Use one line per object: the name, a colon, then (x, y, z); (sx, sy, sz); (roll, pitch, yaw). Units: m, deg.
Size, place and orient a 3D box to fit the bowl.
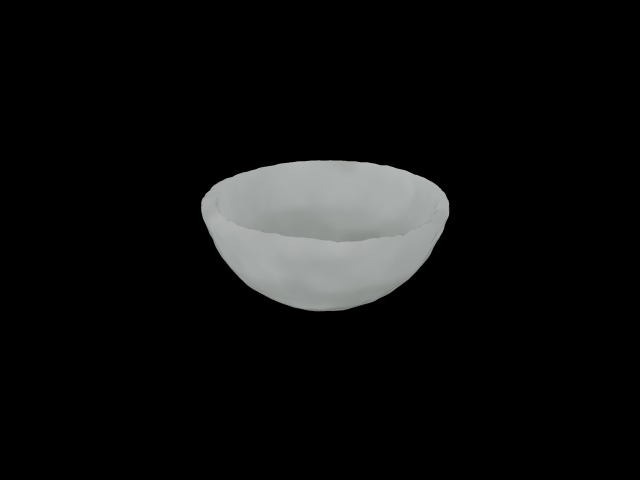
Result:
bowl: (0.004, 0.001, 0.400); (0.167, 0.075, 0.167); (0, 24, 0)
